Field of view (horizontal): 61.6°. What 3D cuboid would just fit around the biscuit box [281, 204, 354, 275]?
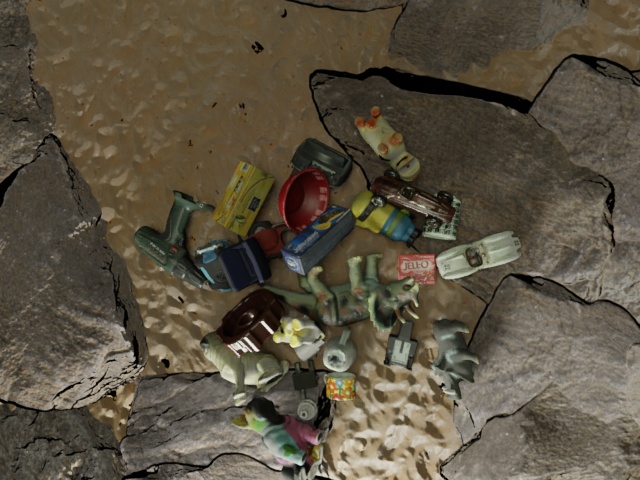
[{"bbox_3d":[-0.003,-0.004,1.281,0.059,0.062,0.203,20,48,36],"label":"biscuit box"}]

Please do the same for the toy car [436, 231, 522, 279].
[{"bbox_3d":[0.380,0.036,1.284,0.202,0.056,0.073,-19,84,7],"label":"toy car"}]

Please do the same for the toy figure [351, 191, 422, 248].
[{"bbox_3d":[0.161,-0.055,1.304,0.180,0.089,0.082,34,59,13],"label":"toy figure"}]

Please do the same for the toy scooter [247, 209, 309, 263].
[{"bbox_3d":[-0.088,0.006,1.347,0.184,0.075,0.135,-18,82,2],"label":"toy scooter"}]

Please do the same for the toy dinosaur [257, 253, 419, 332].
[{"bbox_3d":[0.053,0.144,1.292,0.405,0.131,0.192,-15,81,21],"label":"toy dinosaur"}]

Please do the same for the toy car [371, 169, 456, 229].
[{"bbox_3d":[0.213,-0.096,1.237,0.202,0.053,0.089,25,68,18],"label":"toy car"}]

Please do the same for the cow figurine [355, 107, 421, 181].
[{"bbox_3d":[0.172,-0.219,1.310,0.085,0.127,0.195,-38,68,4],"label":"cow figurine"}]

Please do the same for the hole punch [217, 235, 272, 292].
[{"bbox_3d":[-0.162,0.050,1.271,0.092,0.116,0.142,-25,93,30],"label":"hole punch"}]

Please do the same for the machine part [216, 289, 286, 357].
[{"bbox_3d":[-0.164,0.196,1.286,0.179,0.179,0.056,-36,115,5],"label":"machine part"}]

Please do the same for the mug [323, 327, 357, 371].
[{"bbox_3d":[0.051,0.268,1.293,0.081,0.107,0.109,25,92,8],"label":"mug"}]

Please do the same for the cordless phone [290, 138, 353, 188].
[{"bbox_3d":[-0.016,-0.151,1.353,0.147,0.089,0.184,29,102,8],"label":"cordless phone"}]

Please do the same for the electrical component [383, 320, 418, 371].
[{"bbox_3d":[0.198,0.251,1.302,0.075,0.047,0.119,8,87,8],"label":"electrical component"}]

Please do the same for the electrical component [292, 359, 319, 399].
[{"bbox_3d":[-0.035,0.349,1.343,0.063,0.021,0.094,-10,84,7],"label":"electrical component"}]

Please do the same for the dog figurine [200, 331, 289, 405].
[{"bbox_3d":[-0.190,0.287,1.340,0.172,0.121,0.191,-20,63,-26],"label":"dog figurine"}]

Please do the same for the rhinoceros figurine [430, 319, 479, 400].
[{"bbox_3d":[0.316,0.280,1.270,0.112,0.073,0.190,-9,85,6],"label":"rhinoceros figurine"}]

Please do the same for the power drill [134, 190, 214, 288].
[{"bbox_3d":[-0.352,-0.011,1.390,0.232,0.086,0.207,26,98,12],"label":"power drill"}]

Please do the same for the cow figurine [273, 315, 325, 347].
[{"bbox_3d":[-0.069,0.217,1.318,0.167,0.098,0.068,1,86,49],"label":"cow figurine"}]

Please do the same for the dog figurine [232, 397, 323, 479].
[{"bbox_3d":[-0.105,0.477,1.303,0.219,0.108,0.191,20,129,28],"label":"dog figurine"}]

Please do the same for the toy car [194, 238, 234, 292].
[{"bbox_3d":[-0.245,0.050,1.348,0.109,0.161,0.103,-20,40,15],"label":"toy car"}]

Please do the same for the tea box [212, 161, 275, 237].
[{"bbox_3d":[-0.193,-0.105,1.350,0.068,0.098,0.169,26,93,-34],"label":"tea box"}]
